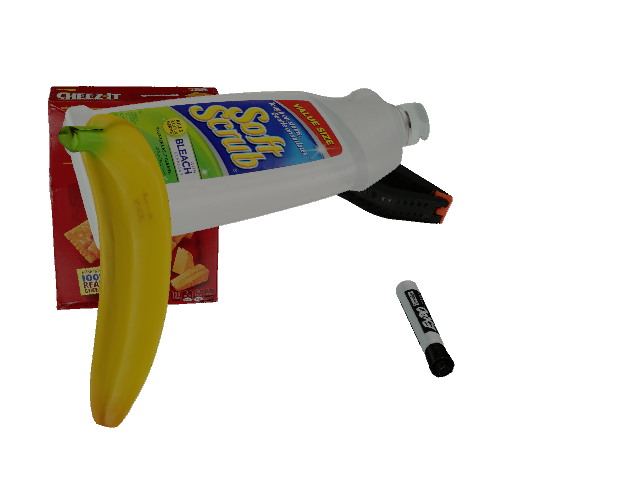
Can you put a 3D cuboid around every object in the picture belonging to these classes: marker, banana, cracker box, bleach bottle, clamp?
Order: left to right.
[{"bbox_3d":[-0.104,0.009,0.548,0.037,0.198,0.069,23,43,25],"label":"banana"},{"bbox_3d":[-0.182,-0.041,1.058,0.164,0.214,0.072,-1,21,-11],"label":"cracker box"},{"bbox_3d":[-0.045,-0.067,0.758,0.250,0.102,0.068,-13,-29,-15],"label":"bleach bottle"},{"bbox_3d":[0.024,-0.061,1.027,0.210,0.036,0.164,23,28,1],"label":"clamp"},{"bbox_3d":[0.082,0.070,0.850,0.020,0.020,0.121,0,28,-11],"label":"marker"}]
